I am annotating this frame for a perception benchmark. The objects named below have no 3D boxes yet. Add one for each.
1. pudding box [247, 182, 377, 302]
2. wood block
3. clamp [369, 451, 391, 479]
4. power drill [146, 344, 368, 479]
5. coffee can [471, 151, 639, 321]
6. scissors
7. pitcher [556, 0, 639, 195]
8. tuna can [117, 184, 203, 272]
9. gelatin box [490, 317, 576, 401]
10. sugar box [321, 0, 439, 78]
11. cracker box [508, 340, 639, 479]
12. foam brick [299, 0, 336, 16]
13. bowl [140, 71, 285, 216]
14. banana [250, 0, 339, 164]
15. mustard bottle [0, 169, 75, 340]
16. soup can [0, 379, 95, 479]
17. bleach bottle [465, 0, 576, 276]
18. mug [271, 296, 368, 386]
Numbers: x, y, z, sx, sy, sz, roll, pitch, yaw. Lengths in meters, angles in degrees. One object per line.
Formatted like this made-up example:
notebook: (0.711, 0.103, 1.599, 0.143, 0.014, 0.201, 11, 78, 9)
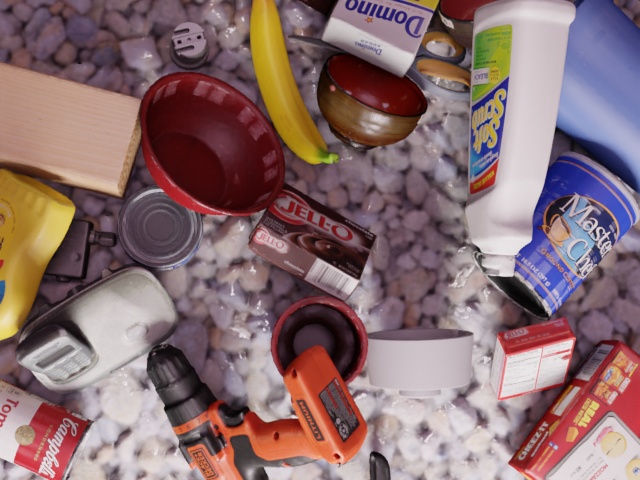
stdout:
pudding box: (-0.007, 0.001, 1.051, 0.113, 0.090, 0.039, 32, 124, -4)
wood block: (-0.281, -0.111, 1.031, 0.206, 0.090, 0.091, 14, 83, -4)
clamp: (0.061, 0.326, 1.054, 0.210, 0.036, 0.164, 45, 82, -3)
power drill: (-0.062, 0.160, 0.995, 0.184, 0.188, 0.057, 60, 37, -8)
coffee can: (0.236, -0.004, 1.070, 0.103, 0.103, 0.140, 43, 82, -1)
scissors: (0.071, -0.199, 1.089, 0.201, 0.016, 0.096, 21, 51, -7)
pitcher: (0.321, -0.139, 1.073, 0.243, 0.149, 0.144, 42, 44, -1)
tuna can: (-0.159, -0.012, 1.063, 0.086, 0.034, 0.086, 1, 85, -6)
gelatin box: (0.211, 0.119, 1.065, 0.073, 0.089, 0.030, -13, 50, -7)
sugar box: (0.076, -0.257, 1.077, 0.093, 0.048, 0.176, 24, 60, -3)
cracker box: (0.325, 0.228, 1.075, 0.213, 0.072, 0.164, 38, 83, -3)
foam brick: (0.000, -0.271, 1.082, 0.053, 0.078, 0.051, 28, 83, -1)
bowl: (-0.115, -0.083, 1.041, 0.161, 0.055, 0.162, 22, 50, -29)
banana: (-0.032, -0.153, 1.075, 0.037, 0.070, 0.198, -15, 76, -40)
mustard bottle: (-0.306, 0.035, 1.015, 0.096, 0.058, 0.192, 27, 95, 35)
soup can: (-0.275, 0.183, 1.016, 0.102, 0.068, 0.068, 25, 83, -2)
bleach bottle: (0.178, -0.091, 0.988, 0.068, 0.103, 0.251, 3, 92, -23)
mug: (-0.003, 0.115, 1.043, 0.093, 0.081, 0.117, -11, 86, -7)
